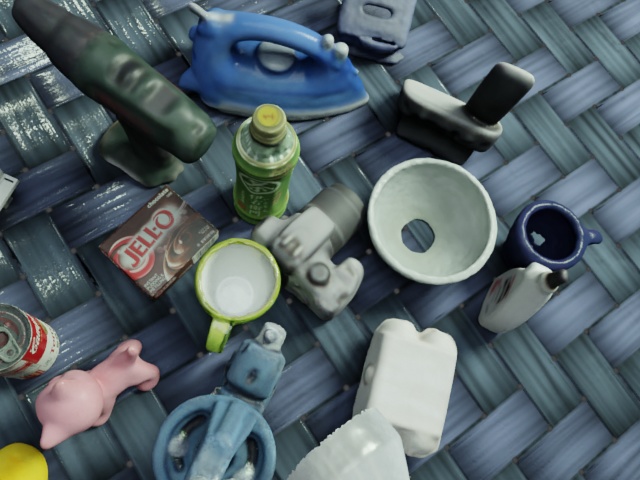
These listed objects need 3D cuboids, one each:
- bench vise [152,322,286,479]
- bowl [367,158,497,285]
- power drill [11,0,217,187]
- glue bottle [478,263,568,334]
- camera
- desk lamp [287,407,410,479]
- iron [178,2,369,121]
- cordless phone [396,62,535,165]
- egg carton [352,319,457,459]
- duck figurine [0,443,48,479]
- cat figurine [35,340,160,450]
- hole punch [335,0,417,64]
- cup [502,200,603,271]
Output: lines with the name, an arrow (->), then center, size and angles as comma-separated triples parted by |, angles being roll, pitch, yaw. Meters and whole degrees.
bench vise -> -0.098, 0.174, 0.561 | 0.121, 0.219, 0.207 | 8, 71, -6
bowl -> 0.135, -0.016, 0.734 | 0.167, 0.074, 0.167 | 3, 72, -8
power drill -> -0.222, -0.149, 0.650 | 0.229, 0.208, 0.076 | 32, 71, 2
glue bottle -> 0.243, 0.061, 0.675 | 0.037, 0.173, 0.078 | 25, 71, 0
camera -> 0.006, 0.002, 0.695 | 0.143, 0.100, 0.137 | 43, 71, 6
desk lamp -> 0.054, 0.273, 0.557 | 0.118, 0.213, 0.203 | -35, 80, -17
iron -> -0.049, -0.238, 0.741 | 0.258, 0.141, 0.118 | 7, 72, -7
cordless phone -> 0.183, -0.188, 0.738 | 0.147, 0.185, 0.094 | 22, 71, -1
egg carton -> 0.100, 0.171, 0.672 | 0.107, 0.069, 0.150 | 17, 71, -3
duck figurine -> -0.323, 0.257, 0.570 | 0.077, 0.086, 0.104 | 22, 71, -1
cat figurine -> -0.238, 0.155, 0.599 | 0.128, 0.117, 0.067 | -39, 82, -18
hole punch -> 0.081, -0.319, 0.813 | 0.108, 0.091, 0.101 | 11, 71, -5
cup -> 0.290, 0.006, 0.741 | 0.118, 0.095, 0.091 | 0, 72, -9
